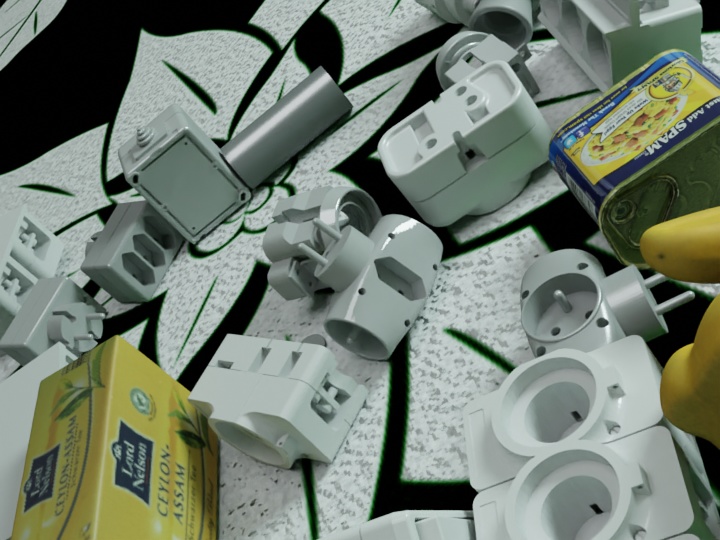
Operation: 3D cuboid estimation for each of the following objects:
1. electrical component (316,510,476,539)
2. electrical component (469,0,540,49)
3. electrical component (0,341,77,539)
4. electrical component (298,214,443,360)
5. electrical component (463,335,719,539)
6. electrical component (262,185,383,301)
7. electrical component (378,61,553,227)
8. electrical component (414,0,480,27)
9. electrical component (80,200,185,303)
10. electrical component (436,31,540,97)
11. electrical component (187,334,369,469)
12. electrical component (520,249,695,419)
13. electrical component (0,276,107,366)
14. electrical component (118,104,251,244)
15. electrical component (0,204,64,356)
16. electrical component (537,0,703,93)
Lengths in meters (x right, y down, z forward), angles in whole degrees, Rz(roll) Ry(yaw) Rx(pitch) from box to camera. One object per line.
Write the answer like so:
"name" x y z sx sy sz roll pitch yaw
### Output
"electrical component" 0.028 0.138 0.458 0.061 0.096 0.061 -25 68 22
"electrical component" 0.103 -0.187 0.753 0.045 0.045 0.055 -9 52 37
"electrical component" -0.208 0.134 0.699 0.089 0.061 0.150 -34 37 11
"electrical component" 0.000 0.000 0.633 0.077 0.079 0.043 -62 15 -25
"electrical component" 0.098 0.109 0.443 0.089 0.061 0.150 -26 39 21
"electrical component" -0.021 -0.021 0.691 0.057 0.058 0.078 -14 44 36
"electrical component" 0.068 -0.074 0.661 0.095 0.059 0.053 -33 37 12
"electrical component" 0.072 -0.209 0.809 0.043 0.043 0.081 -41 36 1
"electrical component" -0.190 -0.013 0.846 0.077 0.047 0.065 -2 52 41
"electrical component" 0.082 -0.129 0.718 0.066 0.048 0.055 -40 44 2
"electrical component" -0.050 0.077 0.623 0.089 0.050 0.055 3 54 44
"electrical component" 0.123 0.022 0.524 0.079 0.044 0.077 -28 38 18
"electrical component" -0.222 0.044 0.818 0.077 0.047 0.065 -4 50 40
"electrical component" -0.140 -0.080 0.827 0.062 0.096 0.061 -39 36 5
"electrical component" -0.351 0.032 0.937 0.186 0.060 0.105 -23 40 24
"electrical component" 0.157 -0.158 0.660 0.063 0.078 0.121 -17 38 -3
